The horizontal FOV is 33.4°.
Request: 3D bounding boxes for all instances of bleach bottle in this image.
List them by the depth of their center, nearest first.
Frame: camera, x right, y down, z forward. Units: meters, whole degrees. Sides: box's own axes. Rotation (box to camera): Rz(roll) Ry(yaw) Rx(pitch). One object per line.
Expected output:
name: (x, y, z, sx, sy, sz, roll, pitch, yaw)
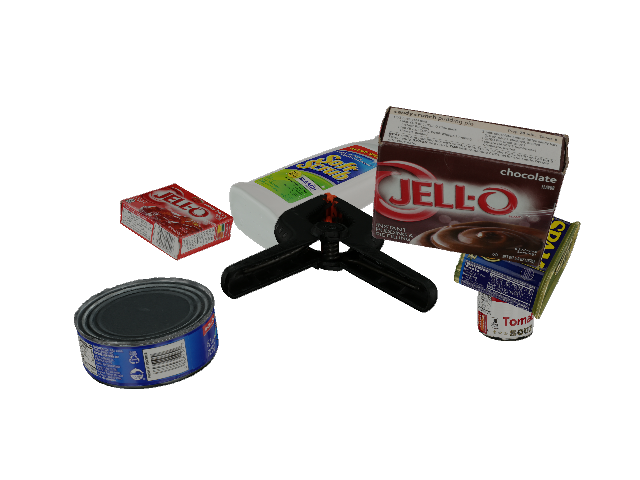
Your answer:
bleach bottle: (0.021, -0.073, 1.268, 0.250, 0.068, 0.103, -29, 45, -30)

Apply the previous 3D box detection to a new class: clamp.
clamp: (0.017, 0.008, 0.888, 0.164, 0.036, 0.210, 8, 21, 5)

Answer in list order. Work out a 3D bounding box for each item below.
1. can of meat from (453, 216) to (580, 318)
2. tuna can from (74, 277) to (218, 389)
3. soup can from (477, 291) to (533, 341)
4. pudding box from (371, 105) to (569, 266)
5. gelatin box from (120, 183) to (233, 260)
can of meat: (0.179, 0.012, 0.976, 0.084, 0.057, 0.102, 22, 47, 18)
tuna can: (-0.106, 0.056, 0.657, 0.086, 0.034, 0.086, -4, 24, 2)
soup can: (0.223, 0.061, 1.280, 0.068, 0.102, 0.068, -1, 19, 0)
pudding box: (0.090, -0.033, 0.662, 0.113, 0.039, 0.090, 8, -37, 7)
gelatin box: (-0.144, -0.021, 1.059, 0.089, 0.030, 0.073, 30, 35, 31)
